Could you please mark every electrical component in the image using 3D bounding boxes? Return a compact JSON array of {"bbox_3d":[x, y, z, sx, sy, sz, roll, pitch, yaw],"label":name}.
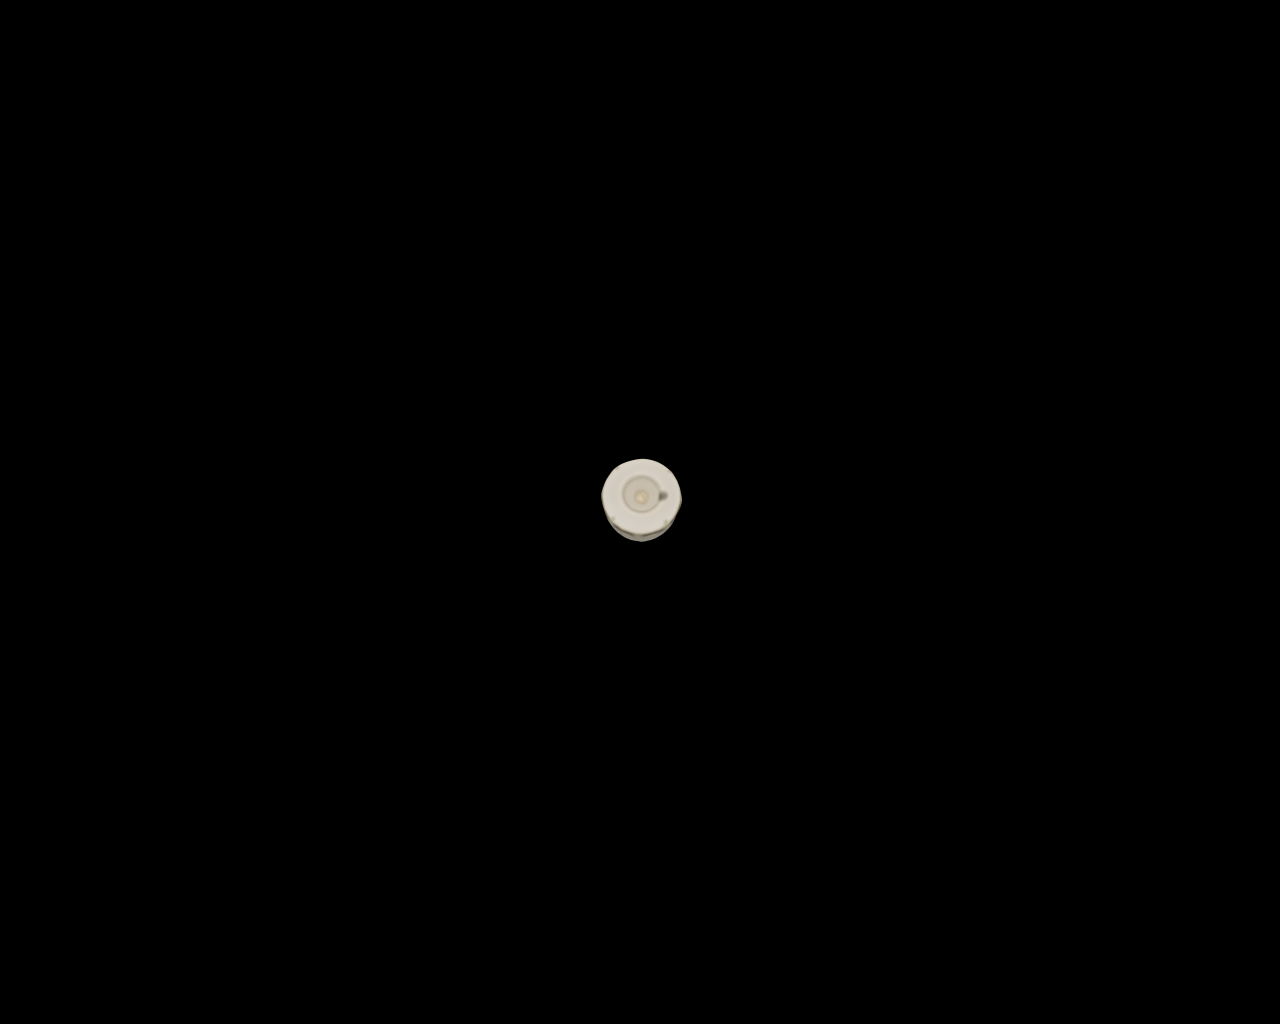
[{"bbox_3d":[0.001,-0.003,0.650,0.048,0.048,0.062,0,-15,0],"label":"electrical component"}]
